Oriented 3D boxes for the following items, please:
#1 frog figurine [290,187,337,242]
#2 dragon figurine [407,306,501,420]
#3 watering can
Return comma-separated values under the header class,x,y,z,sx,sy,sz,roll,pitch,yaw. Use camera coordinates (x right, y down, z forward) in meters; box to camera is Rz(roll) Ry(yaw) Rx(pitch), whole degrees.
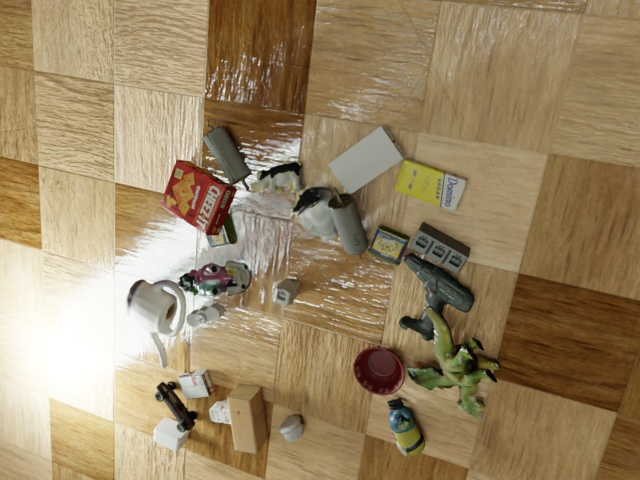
class,x,y,z,sx,sy,sz,roll,pitch,yaw
frog figurine,0.005,-0.076,1.515,0.136,0.125,0.157,-38,127,17
dragon figurine,0.355,0.362,1.468,0.408,0.125,0.239,46,121,-11
watering can,-0.581,0.277,1.801,0.225,0.105,0.342,26,112,12
